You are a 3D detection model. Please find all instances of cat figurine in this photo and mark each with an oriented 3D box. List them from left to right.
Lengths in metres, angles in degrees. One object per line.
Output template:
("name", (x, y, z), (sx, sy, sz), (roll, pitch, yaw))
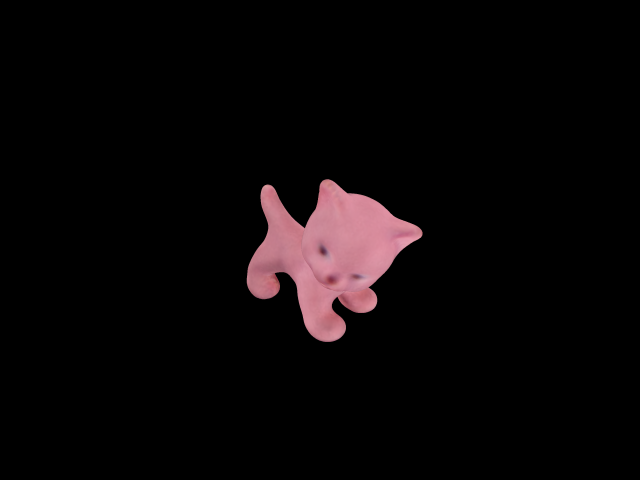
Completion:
("cat figurine", (0.004, 0.001, 0.400), (0.127, 0.118, 0.067), (27, 44, 33))
